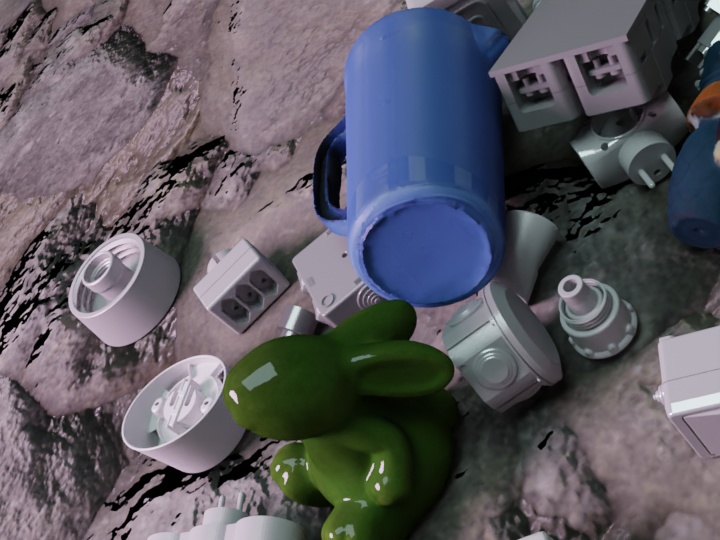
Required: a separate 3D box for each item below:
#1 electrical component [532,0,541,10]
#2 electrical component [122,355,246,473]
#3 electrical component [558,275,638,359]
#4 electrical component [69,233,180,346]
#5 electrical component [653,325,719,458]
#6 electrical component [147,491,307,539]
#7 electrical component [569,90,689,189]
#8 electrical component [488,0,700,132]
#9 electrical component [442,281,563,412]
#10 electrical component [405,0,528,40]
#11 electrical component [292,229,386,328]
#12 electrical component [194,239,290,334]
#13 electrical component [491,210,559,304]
[{"bbox_3d":[0.168,-0.223,0.926,0.040,0.040,0.078,1,58,41],"label":"electrical component"},{"bbox_3d":[-0.141,0.117,0.888,0.099,0.064,0.099,-22,46,25],"label":"electrical component"},{"bbox_3d":[0.153,0.027,0.716,0.048,0.062,0.048,-22,45,25],"label":"electrical component"},{"bbox_3d":[-0.237,0.014,1.056,0.108,0.060,0.108,-23,45,25],"label":"electrical component"},{"bbox_3d":[0.218,0.072,0.625,0.096,0.062,0.061,-18,47,28],"label":"electrical component"},{"bbox_3d":[-0.100,0.199,0.794,0.138,0.052,0.073,-17,48,30],"label":"electrical component"},{"bbox_3d":[0.204,-0.088,0.782,0.077,0.044,0.079,-35,42,12],"label":"electrical component"},{"bbox_3d":[0.186,-0.179,0.816,0.105,0.060,0.186,-9,31,37],"label":"electrical component"},{"bbox_3d":[0.097,0.052,0.730,0.051,0.080,0.080,-38,41,17],"label":"electrical component"},{"bbox_3d":[0.095,-0.219,0.928,0.078,0.113,0.057,-27,47,20],"label":"electrical component"},{"bbox_3d":[0.000,0.000,0.877,0.100,0.048,0.099,-40,40,6],"label":"electrical component"},{"bbox_3d":[-0.113,0.006,0.969,0.066,0.047,0.076,-45,41,1],"label":"electrical component"},{"bbox_3d":[0.116,-0.006,0.792,0.044,0.044,0.065,6,66,43],"label":"electrical component"}]
